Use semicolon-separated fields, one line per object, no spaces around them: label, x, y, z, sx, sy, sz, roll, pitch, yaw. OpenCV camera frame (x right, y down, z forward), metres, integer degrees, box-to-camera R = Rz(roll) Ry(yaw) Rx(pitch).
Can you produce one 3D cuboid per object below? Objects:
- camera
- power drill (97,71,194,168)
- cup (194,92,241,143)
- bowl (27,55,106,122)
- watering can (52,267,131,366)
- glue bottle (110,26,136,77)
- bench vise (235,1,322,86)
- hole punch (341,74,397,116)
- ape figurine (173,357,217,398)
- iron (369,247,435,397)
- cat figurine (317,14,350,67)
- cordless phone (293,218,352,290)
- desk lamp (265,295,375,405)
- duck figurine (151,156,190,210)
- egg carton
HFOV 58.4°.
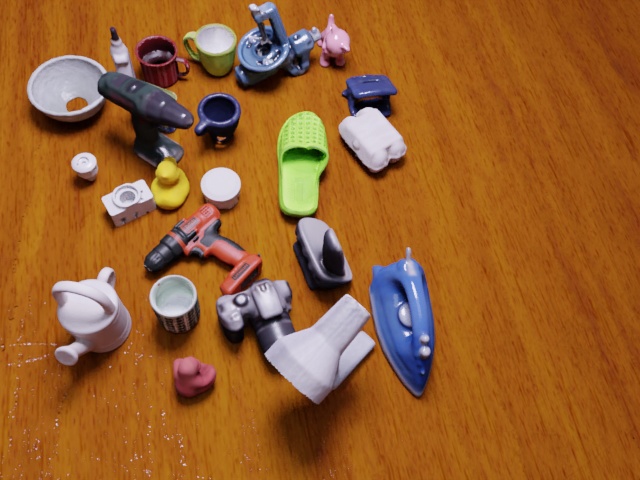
camera;-0.105;0.151;1.045;0.143;0.101;0.136;-19;67;-15
power drill;-0.337;-0.237;1.153;0.229;0.208;0.076;32;65;10
cup;-0.223;-0.246;1.234;0.091;0.095;0.118;35;65;12
bowl;-0.537;-0.316;1.246;0.167;0.075;0.167;3;63;-5
watering can;-0.391;0.126;0.974;0.101;0.194;0.173;-6;64;-9
glue bottle;-0.429;-0.391;1.240;0.037;0.173;0.078;-15;66;-13
bench vise;-0.100;-0.460;1.284;0.121;0.220;0.208;43;67;15
hole punch;0.113;-0.345;1.322;0.109;0.091;0.101;-8;65;-10
ape figurine;-0.224;0.231;0.997;0.077;0.092;0.076;36;65;12
iron;0.171;0.146;1.055;0.119;0.141;0.258;-6;64;-9
cat figurine;0.034;-0.479;1.365;0.067;0.118;0.127;-5;64;-8
cordless phone;0.010;0.004;1.084;0.094;0.185;0.147;-21;67;-16
desk lamp;0.008;0.185;0.977;0.117;0.213;0.203;41;67;14
duck figurine;-0.309;-0.121;1.167;0.077;0.086;0.104;3;63;-4
egg carton;0.115;-0.224;1.274;0.107;0.069;0.150;-32;71;-19
